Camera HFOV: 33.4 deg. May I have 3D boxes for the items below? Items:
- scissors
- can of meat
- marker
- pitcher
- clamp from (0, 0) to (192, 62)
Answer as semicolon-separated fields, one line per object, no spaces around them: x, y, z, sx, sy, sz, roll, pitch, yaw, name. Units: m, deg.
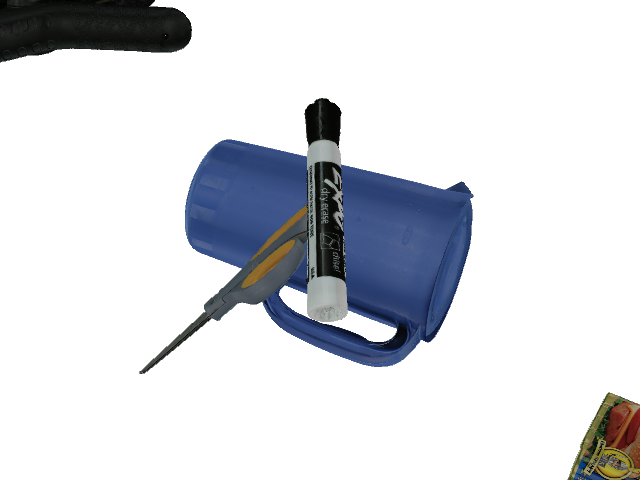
-0.066;0.047;0.732;0.016;0.202;0.096;42;16;-12;scissors
0.235;0.168;0.787;0.084;0.057;0.101;21;40;22;can of meat
0.002;-0.018;0.523;0.020;0.121;0.020;-1;-29;-1;marker
0.004;0.001;0.938;0.243;0.145;0.149;17;21;16;pitcher
-0.164;-0.133;0.632;0.171;0.039;0.120;-3;22;-8;clamp
